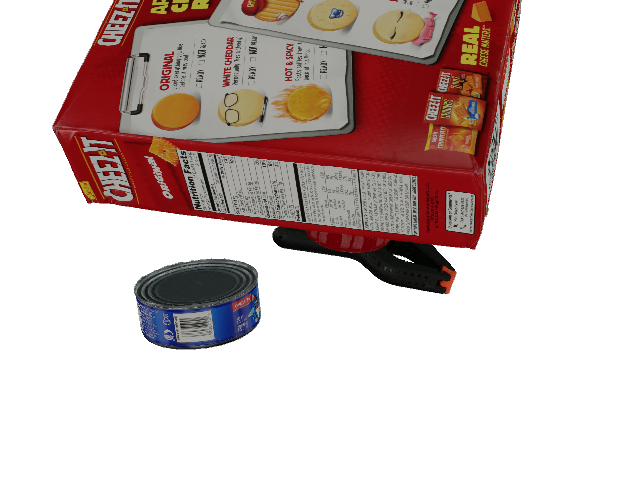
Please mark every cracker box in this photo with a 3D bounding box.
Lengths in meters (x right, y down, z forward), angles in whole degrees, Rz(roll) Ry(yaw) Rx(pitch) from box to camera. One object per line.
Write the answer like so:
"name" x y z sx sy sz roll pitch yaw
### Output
"cracker box" -0.009 -0.086 0.569 0.214 0.164 0.072 7 -36 12

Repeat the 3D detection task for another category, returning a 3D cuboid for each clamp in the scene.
"clamp" 0.058 0.007 1.255 0.210 0.036 0.164 32 38 23

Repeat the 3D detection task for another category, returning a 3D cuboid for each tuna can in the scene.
"tuna can" -0.084 0.043 0.740 0.086 0.034 0.086 -5 20 1

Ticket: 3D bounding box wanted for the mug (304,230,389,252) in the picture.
"mug" 0.017 -0.044 0.945 0.117 0.081 0.093 13 27 14
